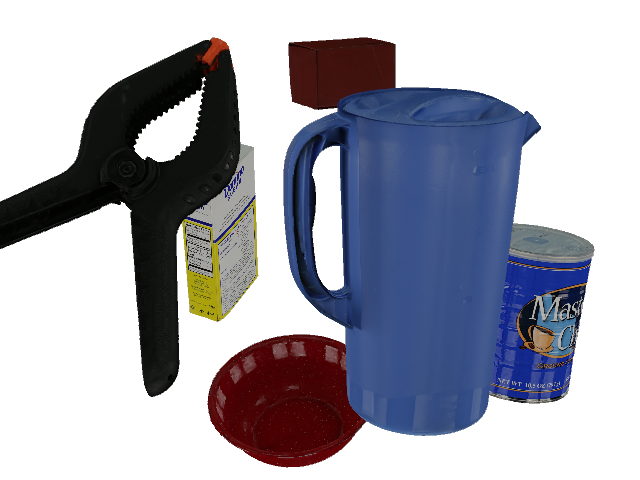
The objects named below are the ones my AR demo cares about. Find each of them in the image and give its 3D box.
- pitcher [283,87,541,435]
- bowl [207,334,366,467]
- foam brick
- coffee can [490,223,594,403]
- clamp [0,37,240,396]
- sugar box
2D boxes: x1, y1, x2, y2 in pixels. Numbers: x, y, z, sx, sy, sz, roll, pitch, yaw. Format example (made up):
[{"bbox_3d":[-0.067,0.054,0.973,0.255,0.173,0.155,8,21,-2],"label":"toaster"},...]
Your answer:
[{"bbox_3d":[0.065,0.014,0.776,0.149,0.243,0.144,10,20,24],"label":"pitcher"},{"bbox_3d":[-0.024,0.163,1.022,0.162,0.055,0.162,-4,37,3],"label":"bowl"},{"bbox_3d":[0.019,-0.142,0.904,0.078,0.051,0.053,-9,19,-25],"label":"foam brick"},{"bbox_3d":[0.189,0.065,0.984,0.103,0.140,0.103,6,16,-2],"label":"coffee can"},{"bbox_3d":[-0.101,-0.024,0.609,0.165,0.210,0.036,34,-18,14],"label":"clamp"},{"bbox_3d":[-0.106,-0.009,1.134,0.048,0.176,0.093,15,40,20],"label":"sugar box"}]
